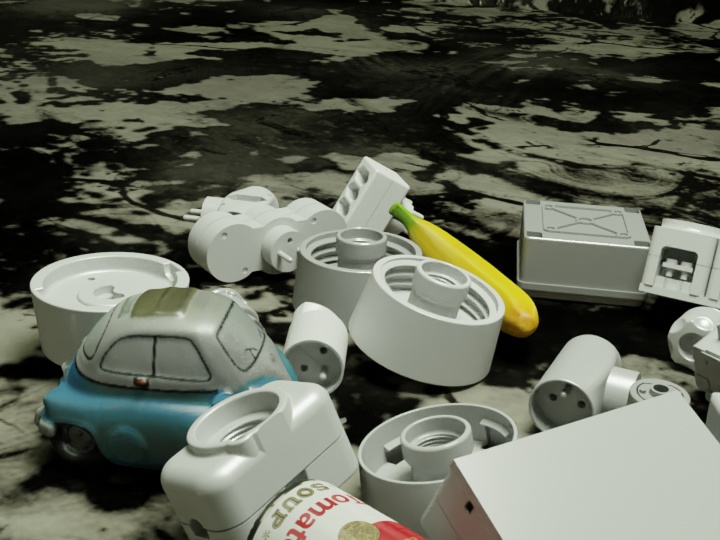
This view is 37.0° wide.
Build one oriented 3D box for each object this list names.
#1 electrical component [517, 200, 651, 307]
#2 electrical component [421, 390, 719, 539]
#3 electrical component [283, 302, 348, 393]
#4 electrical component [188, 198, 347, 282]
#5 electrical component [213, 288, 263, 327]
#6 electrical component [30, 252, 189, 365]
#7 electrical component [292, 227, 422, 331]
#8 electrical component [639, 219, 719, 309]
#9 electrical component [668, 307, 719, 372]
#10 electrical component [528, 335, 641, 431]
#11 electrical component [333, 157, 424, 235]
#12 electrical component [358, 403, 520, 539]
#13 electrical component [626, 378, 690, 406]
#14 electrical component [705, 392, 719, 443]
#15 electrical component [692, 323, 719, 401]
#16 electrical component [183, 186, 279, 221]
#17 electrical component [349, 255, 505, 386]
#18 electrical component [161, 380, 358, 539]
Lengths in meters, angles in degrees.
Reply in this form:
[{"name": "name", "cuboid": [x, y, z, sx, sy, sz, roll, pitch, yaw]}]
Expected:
[{"name": "electrical component", "cuboid": [0.193, -0.017, 0.940, 0.109, 0.056, 0.108, 5, 22, 6]}, {"name": "electrical component", "cuboid": [0.118, 0.128, 0.534, 0.150, 0.061, 0.089, -11, 52, -30]}, {"name": "electrical component", "cuboid": [-0.030, 0.052, 0.756, 0.043, 0.043, 0.081, 3, 21, 1]}, {"name": "electrical component", "cuboid": [-0.069, -0.021, 0.922, 0.138, 0.052, 0.074, -11, 26, -32]}, {"name": "electrical component", "cuboid": [-0.090, 0.045, 0.767, 0.048, 0.048, 0.062, -14, 34, -37]}, {"name": "electrical component", "cuboid": [-0.175, 0.034, 0.758, 0.108, 0.060, 0.108, 2, 22, -1]}, {"name": "electrical component", "cuboid": [0.000, 0.000, 0.867, 0.108, 0.060, 0.108, 2, 22, -1]}, {"name": "electrical component", "cuboid": [0.310, 0.005, 0.853, 0.150, 0.061, 0.089, 14, 2, 26]}, {"name": "electrical component", "cuboid": [0.258, 0.048, 0.803, 0.043, 0.043, 0.062, 16, 24, 30]}, {"name": "electrical component", "cuboid": [0.160, 0.081, 0.706, 0.079, 0.044, 0.077, 12, 24, 23]}, {"name": "electrical component", "cuboid": [0.024, -0.057, 1.019, 0.077, 0.065, 0.047, 27, 13, -23]}, {"name": "electrical component", "cuboid": [0.049, 0.118, 0.604, 0.099, 0.064, 0.099, -10, 18, 3]}, {"name": "electrical component", "cuboid": [0.172, 0.097, 0.634, 0.044, 0.065, 0.044, 3, 26, -1]}, {"name": "electrical component", "cuboid": [0.251, 0.112, 0.615, 0.096, 0.061, 0.061, 3, 22, -1]}, {"name": "electrical component", "cuboid": [0.288, 0.072, 0.714, 0.063, 0.078, 0.121, -34, 36, -22]}, {"name": "electrical component", "cuboid": [-0.123, -0.048, 0.994, 0.079, 0.043, 0.077, 6, 22, 9]}, {"name": "electrical component", "cuboid": [0.052, 0.028, 0.771, 0.108, 0.060, 0.108, 14, 25, -7]}, {"name": "electrical component", "cuboid": [-0.054, 0.101, 0.567, 0.054, 0.059, 0.095, -1, 28, 46]}]
